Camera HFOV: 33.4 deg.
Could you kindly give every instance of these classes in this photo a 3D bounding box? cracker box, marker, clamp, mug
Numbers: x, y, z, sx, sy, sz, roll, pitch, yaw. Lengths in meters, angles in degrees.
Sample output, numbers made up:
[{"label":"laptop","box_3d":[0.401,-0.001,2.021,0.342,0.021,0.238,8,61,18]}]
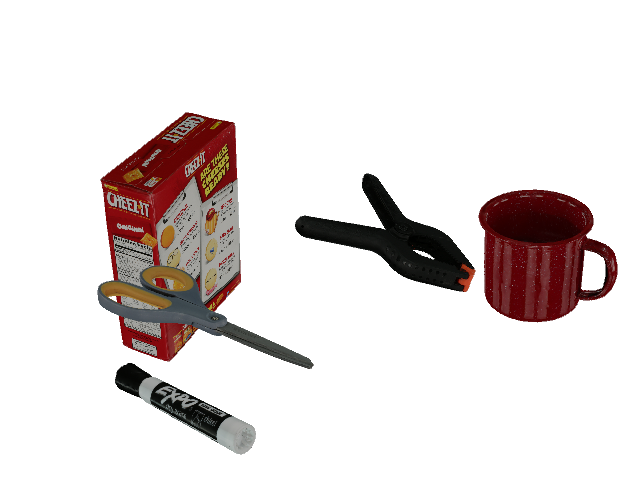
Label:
[{"label":"cracker box","box_3d":[-0.155,-0.006,1.144,0.072,0.214,0.164,15,37,21]},{"label":"marker","box_3d":[-0.088,0.103,0.670,0.121,0.020,0.020,18,12,40]},{"label":"clamp","box_3d":[0.084,0.000,1.266,0.210,0.036,0.164,36,41,25]},{"label":"mug","box_3d":[0.190,0.017,0.891,0.117,0.081,0.093,13,35,26]}]

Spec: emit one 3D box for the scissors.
[{"label":"scissors","box_3d":[-0.090,0.060,0.911,0.202,0.016,0.096,13,26,11]}]
